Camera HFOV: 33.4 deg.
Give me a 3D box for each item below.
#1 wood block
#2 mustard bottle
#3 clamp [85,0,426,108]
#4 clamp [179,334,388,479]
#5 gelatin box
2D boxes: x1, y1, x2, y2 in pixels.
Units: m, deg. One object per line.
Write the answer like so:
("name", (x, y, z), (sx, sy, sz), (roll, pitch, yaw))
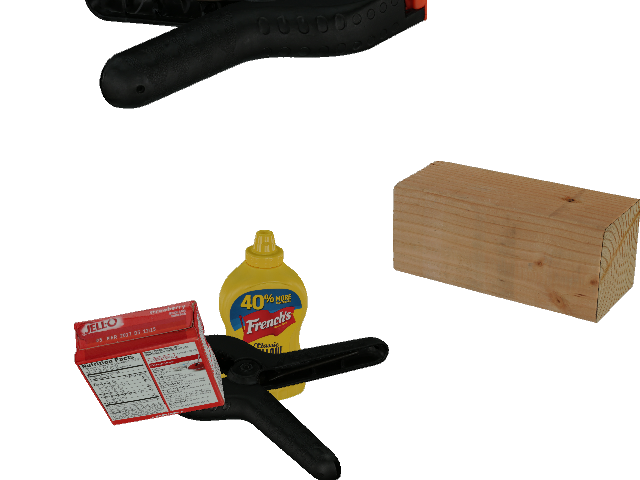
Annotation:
("wood block", (0.178, -0.005, 0.989), (0.206, 0.090, 0.090), (14, 28, 33))
("mustard bottle", (-0.062, 0.080, 1.161), (0.096, 0.192, 0.058), (-3, 21, -13))
("clamp", (-0.030, -0.102, 0.502), (0.171, 0.039, 0.120), (-7, 41, -1))
("clamp", (-0.052, 0.113, 0.880), (0.210, 0.036, 0.164), (13, 33, 20))
("gelatin box", (-0.102, 0.075, 0.647), (0.073, 0.030, 0.089), (-11, -36, 0))
